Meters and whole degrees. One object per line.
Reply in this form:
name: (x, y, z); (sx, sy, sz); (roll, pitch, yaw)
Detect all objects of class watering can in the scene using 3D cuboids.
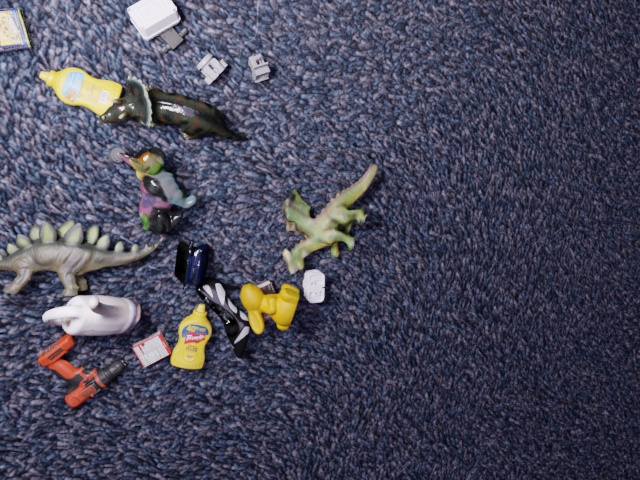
watering can: (-0.569, 0.191, 1.334); (0.224, 0.344, 0.105); (9, 70, -45)

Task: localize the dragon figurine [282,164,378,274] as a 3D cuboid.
dragon figurine: (0.005, -0.080, 1.594); (0.242, 0.122, 0.410); (20, 90, -13)
